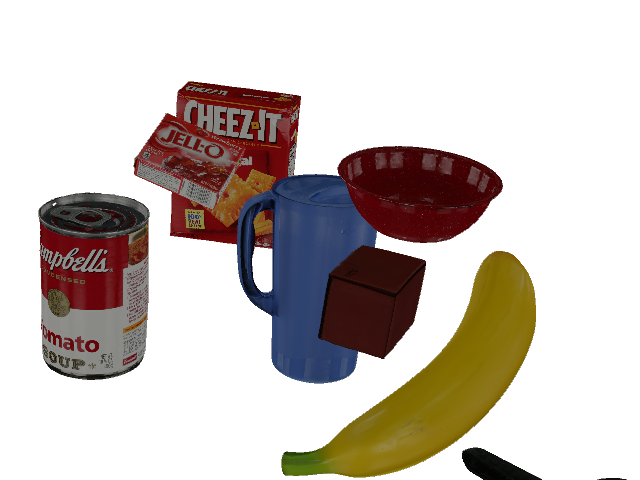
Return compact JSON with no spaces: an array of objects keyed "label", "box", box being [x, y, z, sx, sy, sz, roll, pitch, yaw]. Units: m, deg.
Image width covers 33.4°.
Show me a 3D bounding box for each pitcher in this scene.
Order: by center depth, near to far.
[{"label":"pitcher","box":[-0.010,0.047,1.306,0.149,0.243,0.144,15,21,27]}]

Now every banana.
[{"label":"banana","box":[0.066,0.061,0.541,0.070,0.037,0.197,21,42,35]}]

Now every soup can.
[{"label":"soup can","box":[-0.144,0.028,0.681,0.068,0.102,0.068,5,23,-2]}]

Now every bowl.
[{"label":"bowl","box":[0.095,-0.041,1.051,0.162,0.055,0.162,4,24,-2]}]

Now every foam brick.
[{"label":"foam brick","box":[0.038,0.042,0.774,0.053,0.051,0.078,15,21,18]}]

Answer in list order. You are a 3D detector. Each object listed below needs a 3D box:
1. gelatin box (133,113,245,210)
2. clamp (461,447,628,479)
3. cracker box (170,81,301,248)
[{"label":"gelatin box","box":[-0.129,-0.079,1.051,0.089,0.073,0.030,24,-42,1]},{"label":"clamp","box":[0.197,0.237,0.860,0.210,0.036,0.164,1,35,24]},{"label":"cracker box","box":[-0.121,-0.102,1.492,0.164,0.214,0.072,8,22,6]}]
